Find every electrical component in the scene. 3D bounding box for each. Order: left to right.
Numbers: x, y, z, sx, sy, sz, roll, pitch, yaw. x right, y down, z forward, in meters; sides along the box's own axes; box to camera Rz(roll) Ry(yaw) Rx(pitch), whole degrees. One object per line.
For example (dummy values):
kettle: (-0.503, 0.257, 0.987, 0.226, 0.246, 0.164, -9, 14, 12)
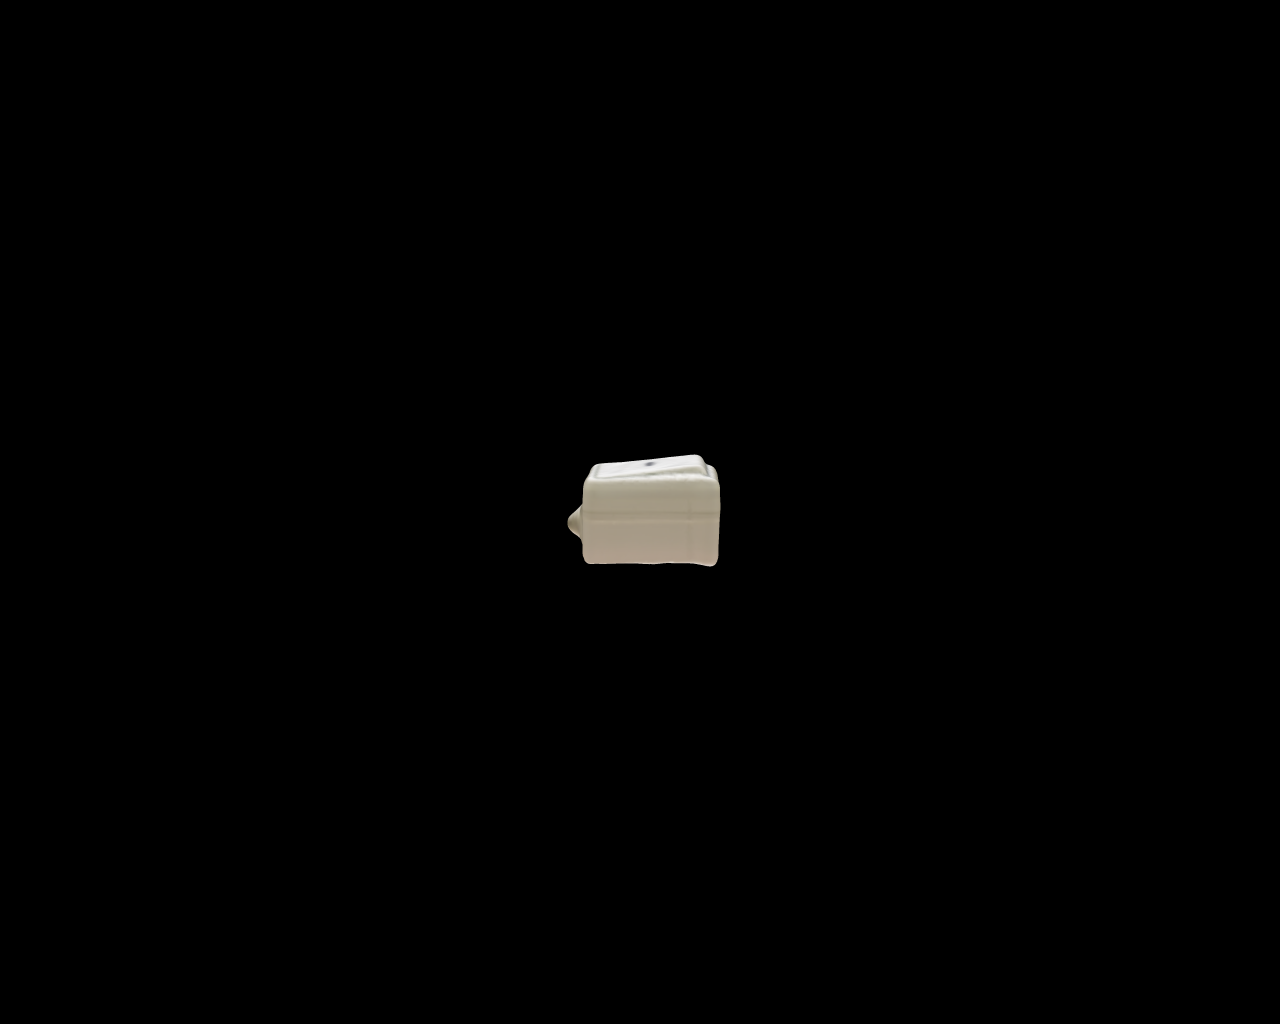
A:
electrical component: (0.001, -0.003, 0.650, 0.096, 0.061, 0.062, 0, 12, 2)
